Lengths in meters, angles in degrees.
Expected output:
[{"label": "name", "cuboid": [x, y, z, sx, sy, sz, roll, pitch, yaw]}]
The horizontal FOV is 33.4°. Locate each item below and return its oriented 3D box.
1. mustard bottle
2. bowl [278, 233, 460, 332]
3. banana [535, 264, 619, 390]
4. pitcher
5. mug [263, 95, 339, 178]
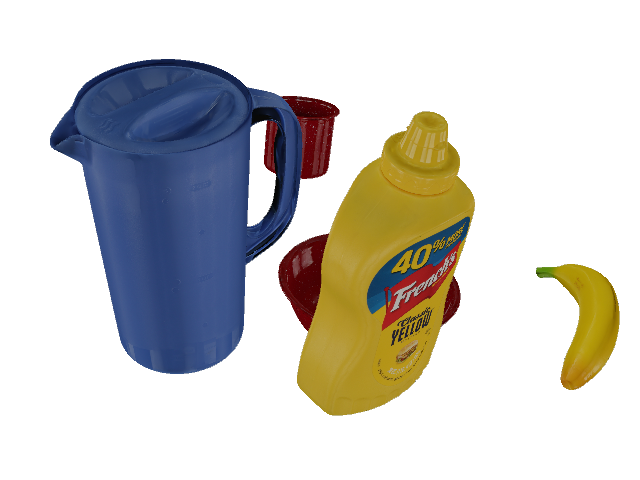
[{"label": "mustard bottle", "cuboid": [0.042, 0.010, 0.601, 0.096, 0.192, 0.058, -24, 51, -34]}, {"label": "bowl", "cuboid": [0.040, 0.057, 0.948, 0.162, 0.055, 0.162, 5, 31, -4]}, {"label": "banana", "cuboid": [0.255, 0.074, 1.030, 0.070, 0.037, 0.197, -28, 23, 18]}, {"label": "pitcher", "cuboid": [-0.107, -0.013, 0.855, 0.149, 0.243, 0.144, 18, 42, 19]}, {"label": "mug", "cuboid": [-0.021, -0.130, 1.328, 0.093, 0.081, 0.117, 16, 25, 22]}]
